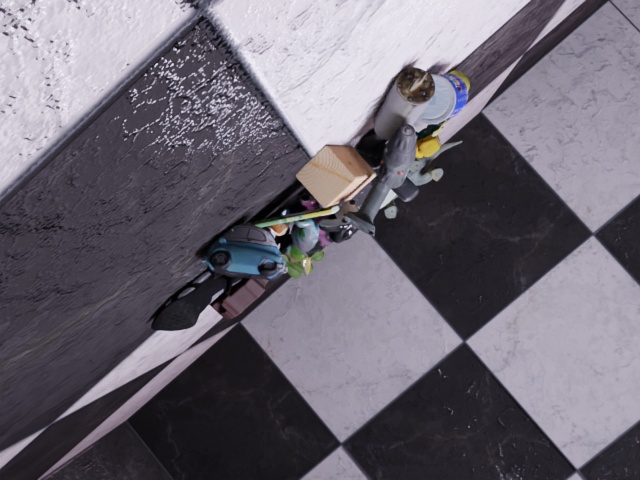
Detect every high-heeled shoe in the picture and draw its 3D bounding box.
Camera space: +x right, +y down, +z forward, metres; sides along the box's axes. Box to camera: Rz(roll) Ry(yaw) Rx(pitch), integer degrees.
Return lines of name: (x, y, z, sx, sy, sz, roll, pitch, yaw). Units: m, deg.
high-heeled shoe: (-0.281, 0.115, 1.243, 0.249, 0.086, 0.145, -24, -149, 13)

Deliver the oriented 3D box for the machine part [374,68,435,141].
machine part: (0.162, -0.261, 1.054, 0.079, 0.079, 0.243, -40, 174, -15)

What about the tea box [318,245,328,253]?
tea box: (0.019, -0.058, 1.521, 0.169, 0.068, 0.098, -64, -173, -33)

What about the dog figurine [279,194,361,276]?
dog figurine: (-0.003, -0.004, 1.303, 0.219, 0.192, 0.108, 97, -3, -51)

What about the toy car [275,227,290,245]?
toy car: (-0.149, 0.026, 1.408, 0.202, 0.053, 0.089, -46, 176, 40)

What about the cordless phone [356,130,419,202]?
cordless phone: (0.188, -0.191, 1.267, 0.146, 0.184, 0.088, -39, 171, -17)

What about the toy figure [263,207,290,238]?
toy figure: (-0.121, -0.014, 1.230, 0.154, 0.057, 0.064, -41, -146, -17)

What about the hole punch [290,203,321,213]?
hole punch: (-0.018, -0.065, 1.392, 0.142, 0.092, 0.115, -37, 171, -10)

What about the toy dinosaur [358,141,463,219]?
toy dinosaur: (0.241, -0.188, 1.664, 0.405, 0.131, 0.192, -32, -155, -8)

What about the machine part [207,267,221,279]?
machine part: (-0.189, 0.026, 1.156, 0.139, 0.039, 0.084, -45, 180, 25)

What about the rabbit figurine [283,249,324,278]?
rabbit figurine: (-0.080, 0.032, 1.566, 0.170, 0.159, 0.121, -19, 173, -35)

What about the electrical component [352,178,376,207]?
electrical component: (0.088, -0.128, 1.363, 0.115, 0.058, 0.134, -21, 156, 19)

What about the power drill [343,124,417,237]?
power drill: (0.126, -0.117, 1.103, 0.232, 0.086, 0.207, 63, 51, -81)

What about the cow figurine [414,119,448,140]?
cow figurine: (0.242, -0.284, 1.362, 0.167, 0.098, 0.068, -37, -177, 43)

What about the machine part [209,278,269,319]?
machine part: (-0.197, 0.104, 1.308, 0.179, 0.056, 0.179, -33, -153, 19)

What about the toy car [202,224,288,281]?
toy car: (-0.141, 0.021, 1.039, 0.109, 0.162, 0.103, 62, 33, -77)

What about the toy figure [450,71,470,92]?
toy figure: (0.309, -0.353, 1.378, 0.180, 0.082, 0.089, -57, -177, 49)

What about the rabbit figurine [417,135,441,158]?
rabbit figurine: (0.250, -0.283, 1.544, 0.173, 0.121, 0.162, -28, -171, 17)
